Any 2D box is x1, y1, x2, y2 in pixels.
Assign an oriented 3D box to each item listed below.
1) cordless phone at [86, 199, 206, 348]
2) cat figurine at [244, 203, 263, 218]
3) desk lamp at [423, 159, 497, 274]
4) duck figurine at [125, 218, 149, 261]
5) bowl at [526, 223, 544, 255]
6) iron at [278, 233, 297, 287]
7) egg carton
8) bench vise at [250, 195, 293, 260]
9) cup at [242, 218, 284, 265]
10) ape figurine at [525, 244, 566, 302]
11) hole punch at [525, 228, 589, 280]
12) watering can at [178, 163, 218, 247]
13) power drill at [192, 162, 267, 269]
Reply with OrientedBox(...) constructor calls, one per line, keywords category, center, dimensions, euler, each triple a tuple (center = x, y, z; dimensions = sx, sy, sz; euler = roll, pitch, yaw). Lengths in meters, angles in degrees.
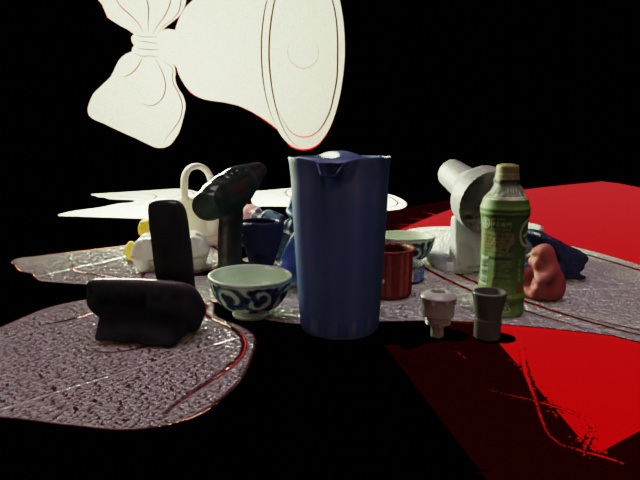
OrientedBox(category="cordless phone", center=(-0.228, 0.036, 0.745), dimensions=(0.147, 0.185, 0.094), euler=(1, 11, 5))
OrientedBox(category="cat figurine", center=(-0.161, -0.046, 1.361), dimensions=(0.067, 0.118, 0.128), euler=(1, 11, 3))
OrientedBox(category="desk lamp", center=(0.278, -0.045, 1.099), dimensions=(0.118, 0.213, 0.203), euler=(-3, 11, -15))
OrientedBox(category="duck figurine", center=(-0.367, -0.003, 1.219), dimensions=(0.077, 0.086, 0.105), euler=(7, 13, 33))
OrientedBox(category="bowl", center=(0.385, 0.004, 1.215), dimensions=(0.167, 0.075, 0.167), euler=(0, 11, 0))
OrientedBox(category="iron", center=(0.010, 0.004, 1.036), dimensions=(0.118, 0.141, 0.259), euler=(3, 11, 17))
OrientedBox(category="egg carton", center=(-0.293, 0.022, 1.133), dimensions=(0.150, 0.069, 0.107), euler=(-2, 11, -8))
OrientedBox(category="bench vise", center=(-0.049, -0.065, 1.187), dimensions=(0.207, 0.220, 0.121), euler=(0, 11, 2))
OrientedBox(category="cup", center=(-0.125, 0.009, 1.133), dimensions=(0.091, 0.095, 0.118), euler=(9, 14, 40))
OrientedBox(category="ape figurine", center=(0.357, 0.051, 0.923), dimensions=(0.076, 0.092, 0.078), euler=(4, 12, 22))
OrientedBox(category="hole punch", center=(0.434, 0.024, 1.067), dimensions=(0.101, 0.091, 0.108), euler=(-2, 11, -10))
OrientedBox(category="watering can", center=(-0.279, -0.084, 1.356), dimensions=(0.172, 0.194, 0.101), euler=(4, 12, 20))
OrientedBox(category="power drill", center=(-0.156, -0.035, 1.062), dimensions=(0.075, 0.208, 0.230), euler=(3, 11, 18))
